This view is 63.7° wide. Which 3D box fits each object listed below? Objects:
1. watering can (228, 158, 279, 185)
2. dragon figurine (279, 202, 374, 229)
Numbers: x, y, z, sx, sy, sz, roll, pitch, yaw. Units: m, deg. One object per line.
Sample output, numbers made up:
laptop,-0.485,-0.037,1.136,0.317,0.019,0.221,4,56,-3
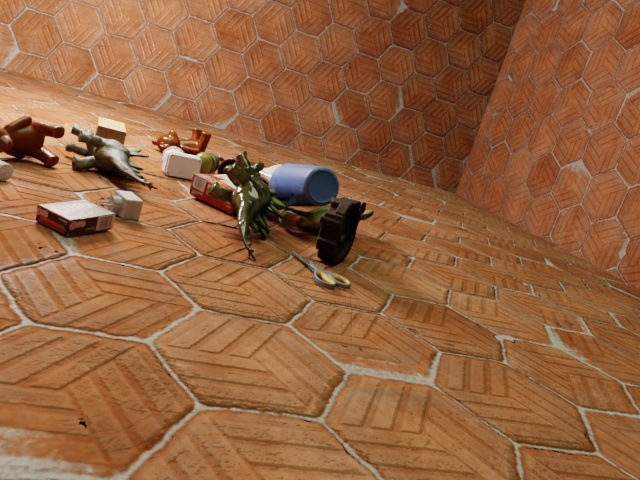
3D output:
watering can,-0.163,-0.229,1.909,0.347,0.103,0.227,11,16,-25
dragon figurine,0.005,-0.080,1.584,0.243,0.121,0.412,14,11,19
